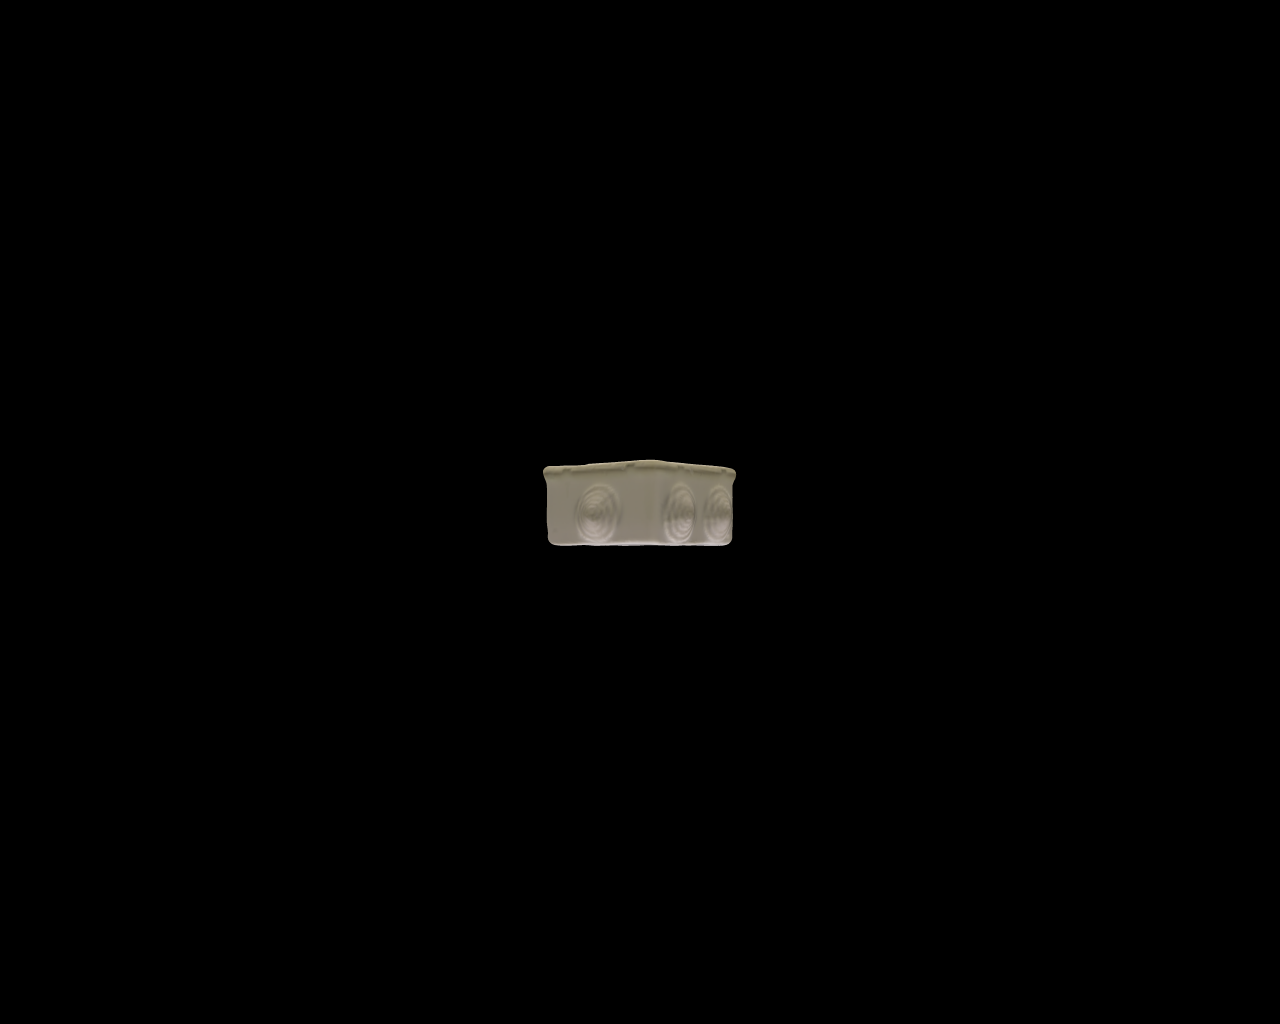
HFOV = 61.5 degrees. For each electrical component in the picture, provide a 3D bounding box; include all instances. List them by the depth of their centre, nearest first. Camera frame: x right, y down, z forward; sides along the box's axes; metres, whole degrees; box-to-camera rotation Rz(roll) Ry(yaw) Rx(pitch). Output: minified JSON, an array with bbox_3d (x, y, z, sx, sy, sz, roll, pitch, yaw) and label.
[{"bbox_3d":[0.001,-0.003,0.650,0.100,0.048,0.100,-2,-3,36],"label":"electrical component"}]
